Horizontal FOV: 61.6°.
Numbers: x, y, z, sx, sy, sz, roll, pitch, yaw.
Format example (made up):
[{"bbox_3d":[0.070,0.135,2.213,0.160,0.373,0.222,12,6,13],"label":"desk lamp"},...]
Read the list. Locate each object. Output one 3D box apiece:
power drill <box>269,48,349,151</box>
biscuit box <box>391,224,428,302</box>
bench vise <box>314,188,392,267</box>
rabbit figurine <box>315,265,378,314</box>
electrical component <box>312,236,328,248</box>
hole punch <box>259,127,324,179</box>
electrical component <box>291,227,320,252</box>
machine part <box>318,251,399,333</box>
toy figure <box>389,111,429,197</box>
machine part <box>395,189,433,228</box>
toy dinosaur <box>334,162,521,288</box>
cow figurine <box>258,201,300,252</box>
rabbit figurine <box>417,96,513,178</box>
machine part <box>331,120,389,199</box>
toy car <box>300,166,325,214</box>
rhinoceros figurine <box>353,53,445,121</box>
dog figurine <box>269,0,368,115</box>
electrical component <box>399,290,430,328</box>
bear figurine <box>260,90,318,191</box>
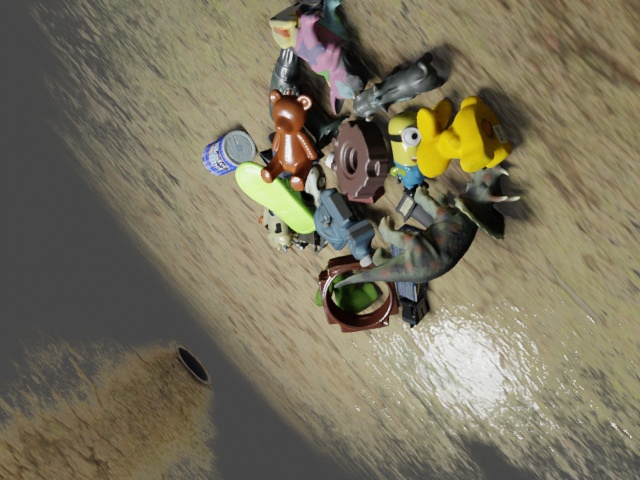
[{"bbox_3d":[-0.035,-0.320,1.243,0.207,0.086,0.232,41,148,3],"label":"power drill"},{"bbox_3d":[0.228,0.059,1.354,0.063,0.059,0.202,23,140,36],"label":"biscuit box"},{"bbox_3d":[0.063,-0.017,1.400,0.223,0.129,0.240,49,160,5],"label":"bench vise"},{"bbox_3d":[0.059,0.147,1.582,0.170,0.159,0.121,57,160,14],"label":"rabbit figurine"},{"bbox_3d":[-0.003,-0.005,1.588,0.063,0.021,0.093,31,142,23],"label":"electrical component"},{"bbox_3d":[-0.079,-0.214,1.364,0.116,0.142,0.092,61,146,6],"label":"hole punch"},{"bbox_3d":[-0.043,-0.014,1.562,0.078,0.045,0.102,28,137,28],"label":"electrical component"},{"bbox_3d":[0.104,0.142,1.447,0.202,0.087,0.200,-10,107,7],"label":"machine part"},{"bbox_3d":[0.188,-0.182,1.130,0.089,0.082,0.179,21,141,32],"label":"toy figure"},{"bbox_3d":[0.239,-0.054,1.245,0.139,0.039,0.084,39,138,18],"label":"machine part"},{"bbox_3d":[0.228,0.008,1.089,0.192,0.405,0.131,43,180,44],"label":"toy dinosaur"},{"bbox_3d":[-0.123,-0.049,1.630,0.127,0.085,0.194,39,146,24],"label":"cow figurine"},{"bbox_3d":[0.245,-0.184,1.016,0.173,0.122,0.162,-30,91,51],"label":"rabbit figurine"},{"bbox_3d":[0.086,-0.179,1.203,0.179,0.056,0.179,28,121,60],"label":"machine part"},{"bbox_3d":[-0.023,-0.117,1.462,0.074,0.056,0.201,25,140,31],"label":"toy car"},{"bbox_3d":[0.147,-0.288,1.038,0.190,0.112,0.073,-13,116,45],"label":"rhinoceros figurine"},{"bbox_3d":[0.007,-0.375,1.115,0.192,0.108,0.219,12,136,41],"label":"dog figurine"},{"bbox_3d":[0.256,0.192,1.447,0.048,0.075,0.119,14,130,41],"label":"electrical component"},{"bbox_3d":[-0.071,-0.227,1.208,0.120,0.132,0.195,16,144,17],"label":"bear figurine"}]
